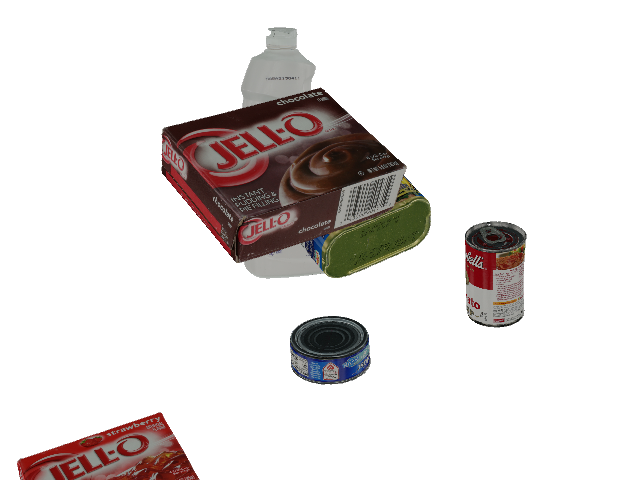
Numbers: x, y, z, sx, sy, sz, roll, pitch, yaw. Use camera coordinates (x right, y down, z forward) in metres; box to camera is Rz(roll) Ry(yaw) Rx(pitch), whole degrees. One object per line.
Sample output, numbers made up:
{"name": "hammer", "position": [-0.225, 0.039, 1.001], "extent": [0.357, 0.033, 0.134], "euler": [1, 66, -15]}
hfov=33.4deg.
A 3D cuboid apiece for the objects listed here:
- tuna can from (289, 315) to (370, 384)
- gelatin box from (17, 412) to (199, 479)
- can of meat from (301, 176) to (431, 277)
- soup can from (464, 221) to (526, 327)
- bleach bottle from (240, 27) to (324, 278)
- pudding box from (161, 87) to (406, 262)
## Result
{"name": "tuna can", "position": [0.010, 0.115, 1.134], "extent": [0.086, 0.034, 0.086], "euler": [-3, 27, 1]}
{"name": "gelatin box", "position": [-0.118, 0.138, 0.599], "extent": [0.089, 0.030, 0.073], "euler": [-16, 28, -20]}
{"name": "can of meat", "position": [0.024, -0.025, 0.837], "extent": [0.102, 0.057, 0.084], "euler": [-23, 49, -19]}
{"name": "soup can", "position": [0.199, 0.038, 1.210], "extent": [0.068, 0.102, 0.068], "euler": [-4, 28, 2]}
{"name": "bleach bottle", "position": [-0.031, -0.091, 1.097], "extent": [0.102, 0.251, 0.068], "euler": [-5, 16, -20]}
{"name": "pudding box", "position": [-0.022, -0.041, 0.614], "extent": [0.113, 0.039, 0.090], "euler": [-17, 48, -31]}
